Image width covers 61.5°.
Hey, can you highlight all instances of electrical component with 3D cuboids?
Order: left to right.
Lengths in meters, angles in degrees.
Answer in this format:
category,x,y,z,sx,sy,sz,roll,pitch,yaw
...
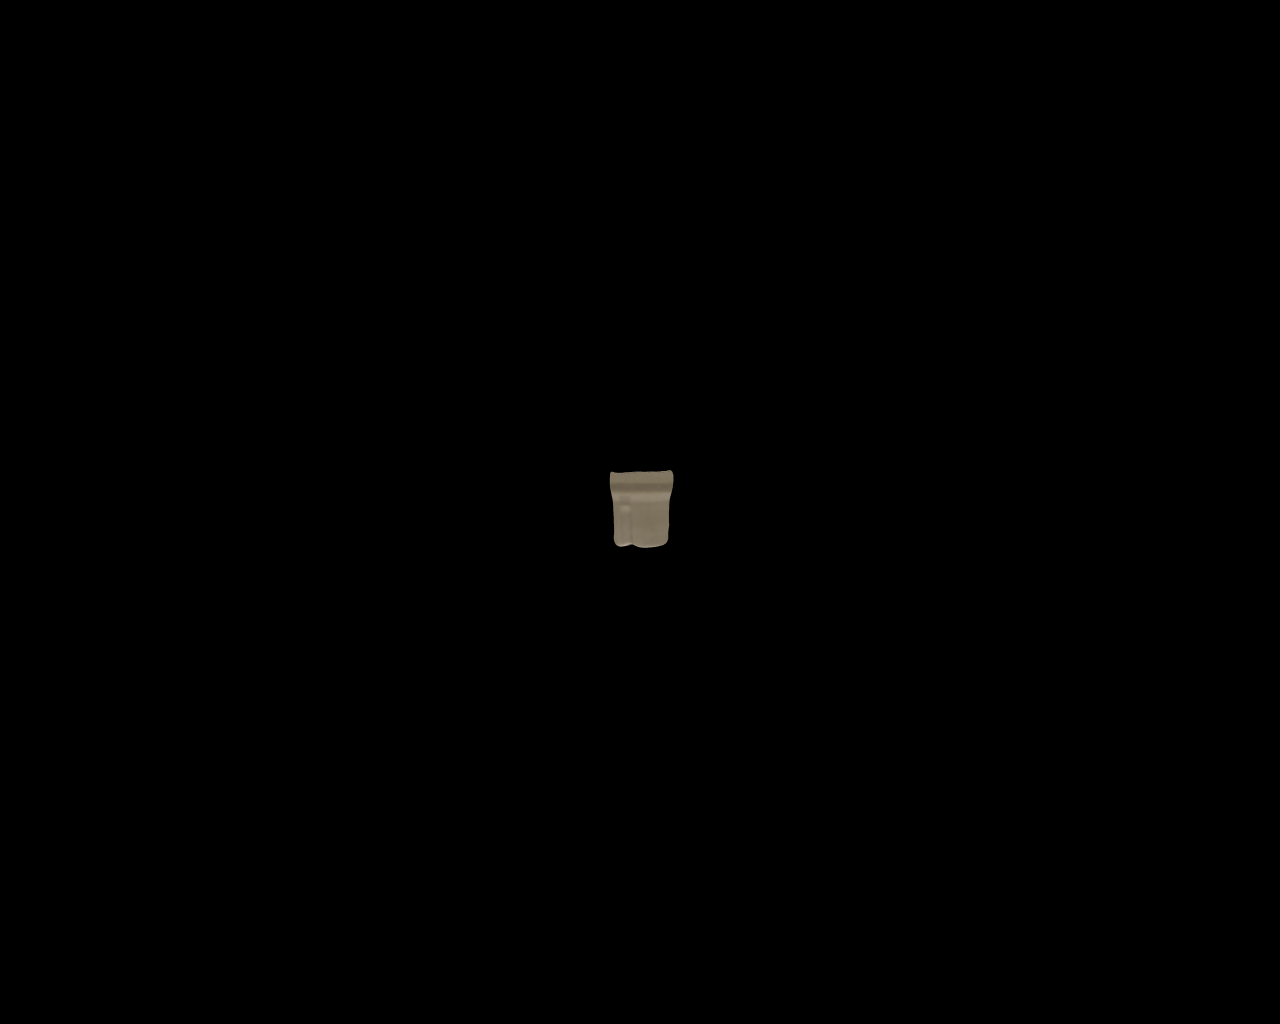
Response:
category,x,y,z,sx,sy,sz,roll,pitch,yaw
electrical component,0.001,-0.003,0.650,0.040,0.046,0.040,0,2,0
